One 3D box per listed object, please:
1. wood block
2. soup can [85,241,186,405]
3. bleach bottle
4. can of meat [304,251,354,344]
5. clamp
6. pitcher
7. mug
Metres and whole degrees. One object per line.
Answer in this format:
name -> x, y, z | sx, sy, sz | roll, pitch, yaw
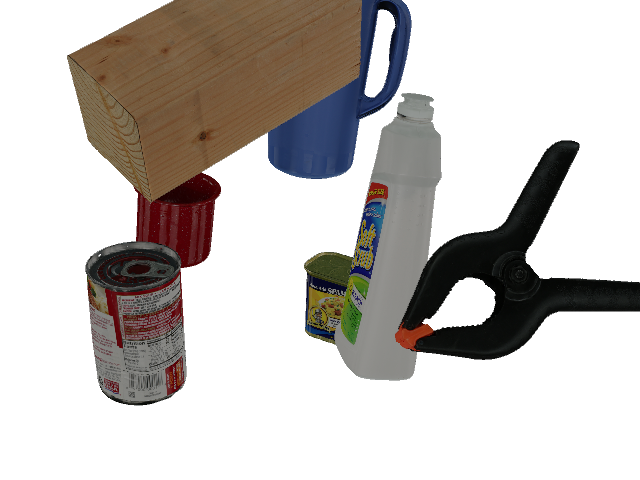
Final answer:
wood block -> -0.074, -0.132, 0.814 | 0.205, 0.091, 0.090 | -34, 59, -24
soup can -> -0.133, 0.061, 0.783 | 0.068, 0.102, 0.068 | 0, 28, 0
bleach bottle -> 0.065, -0.007, 0.952 | 0.068, 0.251, 0.102 | 3, 19, -12
can of meat -> 0.032, 0.069, 1.177 | 0.102, 0.084, 0.057 | 16, 28, 27
clamp -> 0.130, 0.029, 0.667 | 0.171, 0.120, 0.039 | -38, -12, -7
pitcher -> 0.008, -0.200, 1.288 | 0.144, 0.243, 0.149 | -9, 29, -27
mug -> -0.161, -0.029, 1.161 | 0.093, 0.081, 0.117 | -3, 29, -20
